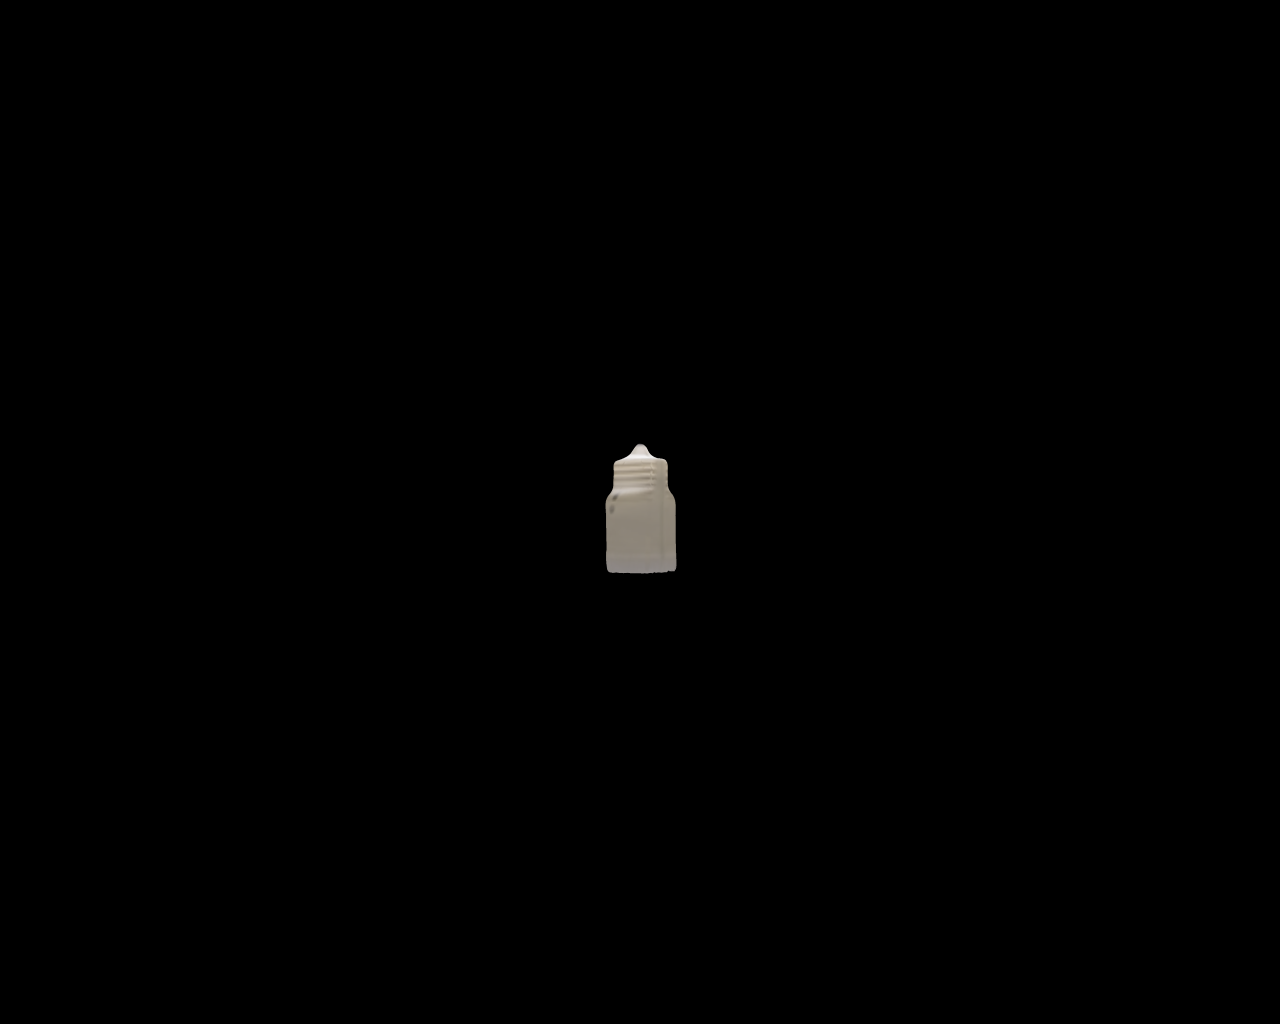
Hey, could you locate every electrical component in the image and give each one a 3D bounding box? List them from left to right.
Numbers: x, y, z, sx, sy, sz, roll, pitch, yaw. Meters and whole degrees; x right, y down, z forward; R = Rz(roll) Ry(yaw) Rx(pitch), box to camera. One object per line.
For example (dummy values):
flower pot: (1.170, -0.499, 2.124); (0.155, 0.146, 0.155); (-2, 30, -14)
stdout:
electrical component: (0.001, -0.003, 0.650); (0.043, 0.081, 0.043); (0, 0, 0)
